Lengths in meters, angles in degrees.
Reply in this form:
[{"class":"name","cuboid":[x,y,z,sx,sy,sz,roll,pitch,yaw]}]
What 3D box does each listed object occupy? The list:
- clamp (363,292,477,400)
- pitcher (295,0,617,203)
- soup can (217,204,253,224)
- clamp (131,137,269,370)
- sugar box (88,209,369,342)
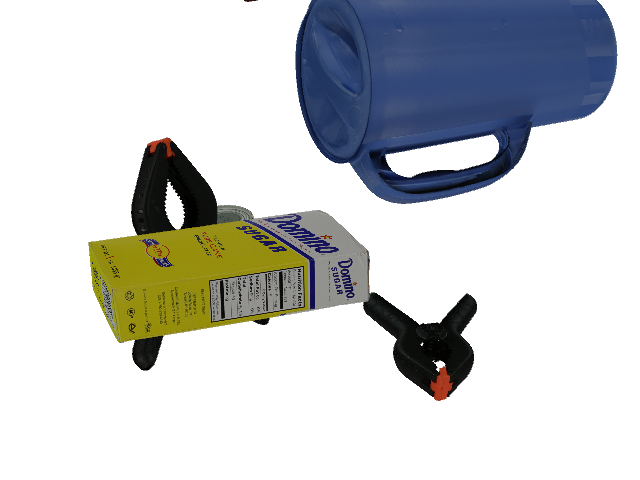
[{"class":"clamp","cuboid":[0.119,0.099,1.078,0.120,0.039,0.171,-8,32,-9]},{"class":"pitcher","cuboid":[0.113,-0.130,0.850,0.242,0.149,0.145,-8,30,-23]},{"class":"soup can","cuboid":[-0.110,0.018,1.246,0.068,0.102,0.068,0,25,0]},{"class":"clamp","cuboid":[-0.123,0.007,1.020,0.036,0.210,0.164,-8,0,44]},{"class":"sugar box","cuboid":[-0.064,0.021,0.736,0.176,0.048,0.093,-11,24,-18]}]
